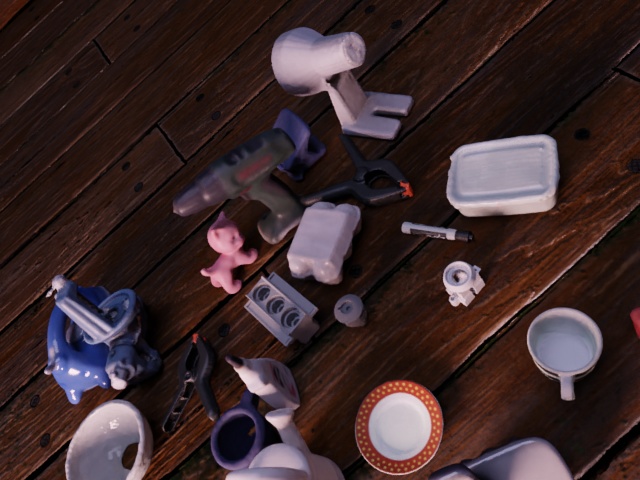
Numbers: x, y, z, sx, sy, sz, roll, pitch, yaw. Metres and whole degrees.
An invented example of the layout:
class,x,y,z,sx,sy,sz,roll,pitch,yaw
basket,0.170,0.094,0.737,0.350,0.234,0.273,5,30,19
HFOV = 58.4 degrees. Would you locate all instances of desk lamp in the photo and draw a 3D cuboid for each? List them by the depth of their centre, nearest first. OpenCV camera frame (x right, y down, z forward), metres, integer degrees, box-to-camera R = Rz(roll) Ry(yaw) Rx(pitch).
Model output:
class,x,y,z,sx,sy,sz,roll,pitch,yaw
desk lamp,0.039,-0.297,1.056,0.202,0.214,0.118,15,71,35

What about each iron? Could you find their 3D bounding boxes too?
class,x,y,z,sx,sy,sz,roll,pitch,yaw
iron,-0.471,0.173,1.111,0.118,0.142,0.258,-27,53,13

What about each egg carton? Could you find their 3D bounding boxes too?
class,x,y,z,sx,sy,sz,roll,pitch,yaw
egg carton,0.009,0.004,0.988,0.107,0.070,0.150,7,66,32

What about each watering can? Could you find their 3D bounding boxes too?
class,x,y,z,sx,sy,sz,roll,pitch,yaw
watering can,-0.051,0.315,0.757,0.101,0.195,0.172,-32,52,10

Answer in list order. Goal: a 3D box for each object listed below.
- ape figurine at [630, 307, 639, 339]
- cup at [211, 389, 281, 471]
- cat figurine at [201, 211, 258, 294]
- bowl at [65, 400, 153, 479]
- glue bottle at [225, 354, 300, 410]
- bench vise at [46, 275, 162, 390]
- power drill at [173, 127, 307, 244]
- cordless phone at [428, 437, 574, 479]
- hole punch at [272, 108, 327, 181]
class,x,y,z,sx,sy,sz,roll,pitch,yaw
ape figurine,0.416,0.097,0.689,0.077,0.092,0.076,21,74,36
cup,-0.099,0.291,0.863,0.091,0.095,0.118,-4,61,27
cat figurine,-0.178,0.018,1.054,0.067,0.118,0.128,13,70,34
bowl,-0.341,0.362,0.970,0.167,0.075,0.167,-14,57,22
glue bottle,-0.089,0.204,0.858,0.037,0.174,0.078,-34,51,8
bench vise,-0.374,0.152,1.019,0.121,0.220,0.206,-45,51,-1
power drill,-0.119,-0.083,1.022,0.229,0.209,0.075,-44,51,0
cordless phone,0.203,0.274,0.644,0.147,0.186,0.094,-33,52,9
hole punch,-0.058,-0.188,1.125,0.101,0.091,0.108,-44,51,0
